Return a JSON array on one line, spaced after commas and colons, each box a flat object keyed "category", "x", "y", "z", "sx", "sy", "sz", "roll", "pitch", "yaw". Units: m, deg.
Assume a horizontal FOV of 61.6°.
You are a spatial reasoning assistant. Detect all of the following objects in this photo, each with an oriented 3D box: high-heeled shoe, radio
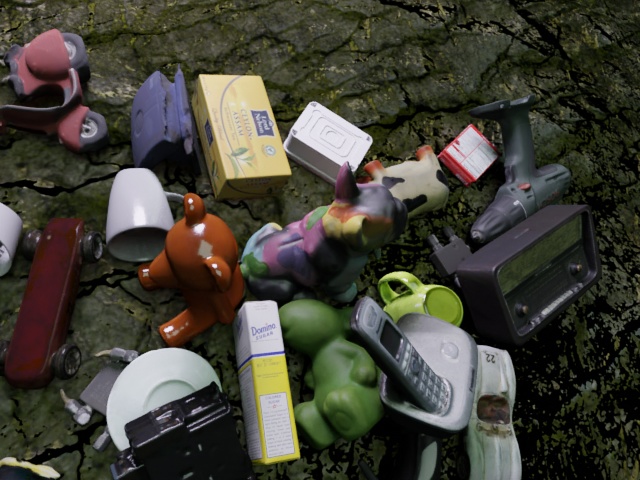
[{"category": "high-heeled shoe", "x": 0.146, "y": 0.261, "z": 0.671, "sx": 0.249, "sy": 0.086, "sz": 0.145, "roll": -39, "pitch": 94, "yaw": -29}, {"category": "radio", "x": 0.314, "y": 0.047, "z": 0.789, "sx": 0.229, "sy": 0.073, "sz": 0.131, "roll": -28, "pitch": 107, "yaw": -25}]

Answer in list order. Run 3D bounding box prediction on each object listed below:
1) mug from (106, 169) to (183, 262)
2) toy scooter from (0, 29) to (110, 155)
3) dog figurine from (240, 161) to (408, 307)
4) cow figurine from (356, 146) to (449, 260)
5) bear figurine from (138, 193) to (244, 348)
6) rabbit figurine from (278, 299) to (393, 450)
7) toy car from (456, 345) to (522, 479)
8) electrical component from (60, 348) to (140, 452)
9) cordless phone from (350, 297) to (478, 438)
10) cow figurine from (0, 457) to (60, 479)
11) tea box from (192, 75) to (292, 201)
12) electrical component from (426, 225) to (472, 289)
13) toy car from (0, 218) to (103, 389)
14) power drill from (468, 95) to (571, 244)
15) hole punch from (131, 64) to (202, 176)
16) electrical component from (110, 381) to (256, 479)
[{"category": "mug", "x": -0.217, "y": -0.039, "z": 0.681, "sx": 0.109, "sy": 0.080, "sz": 0.107, "roll": -10, "pitch": 62, "yaw": -16}, {"category": "toy scooter", "x": -0.365, "y": -0.191, "z": 0.704, "sx": 0.135, "sy": 0.075, "sz": 0.184, "roll": -14, "pitch": 77, "yaw": -22}, {"category": "dog figurine", "x": -0.001, "y": -0.002, "z": 0.643, "sx": 0.192, "sy": 0.219, "sz": 0.108, "roll": -4, "pitch": 66, "yaw": -10}, {"category": "cow figurine", "x": 0.108, "y": -0.054, "z": 0.791, "sx": 0.195, "sy": 0.085, "sz": 0.127, "roll": -20, "pitch": 68, "yaw": -25}, {"category": "bear figurine", "x": -0.145, "y": 0.040, "z": 0.588, "sx": 0.132, "sy": 0.195, "sz": 0.120, "roll": -25, "pitch": 78, "yaw": -6}, {"category": "rabbit figurine", "x": 0.023, "y": 0.138, "z": 0.654, "sx": 0.159, "sy": 0.121, "sz": 0.170, "roll": -27, "pitch": 80, "yaw": -33}, {"category": "toy car", "x": 0.222, "y": 0.240, "z": 0.710, "sx": 0.073, "sy": 0.056, "sz": 0.202, "roll": 11, "pitch": 64, "yaw": -13}, {"category": "electrical component", "x": -0.235, "y": 0.171, "z": 0.600, "sx": 0.078, "sy": 0.045, "sz": 0.102, "roll": 40, "pitch": 62, "yaw": 4}, {"category": "cordless phone", "x": 0.095, "y": 0.113, "z": 0.594, "sx": 0.184, "sy": 0.089, "sz": 0.147, "roll": 53, "pitch": 38, "yaw": -22}, {"category": "cow figurine", "x": -0.263, "y": 0.288, "z": 0.531, "sx": 0.167, "sy": 0.068, "sz": 0.098, "roll": 28, "pitch": 56, "yaw": -6}, {"category": "tea box", "x": -0.114, "y": -0.146, "z": 0.761, "sx": 0.098, "sy": 0.068, "sz": 0.169, "roll": -10, "pitch": 70, "yaw": -28}, {"category": "electrical component", "x": 0.203, "y": 0.026, "z": 0.818, "sx": 0.063, "sy": 0.021, "sz": 0.094, "roll": -25, "pitch": 76, "yaw": -26}, {"category": "toy car", "x": -0.309, "y": 0.069, "z": 0.618, "sx": 0.089, "sy": 0.053, "sz": 0.202, "roll": -1, "pitch": 64, "yaw": 4}, {"category": "power drill", "x": 0.304, "y": -0.119, "z": 0.855, "sx": 0.232, "sy": 0.086, "sz": 0.207, "roll": -20, "pitch": 92, "yaw": -29}, {"category": "hole punch", "x": -0.210, "y": -0.150, "z": 0.716, "sx": 0.092, "sy": 0.115, "sz": 0.142, "roll": -5, "pitch": 68, "yaw": -11}, {"category": "electrical component", "x": -0.147, "y": 0.233, "z": 0.569, "sx": 0.134, "sy": 0.058, "sz": 0.114, "roll": -24, "pitch": 107, "yaw": -26}]
